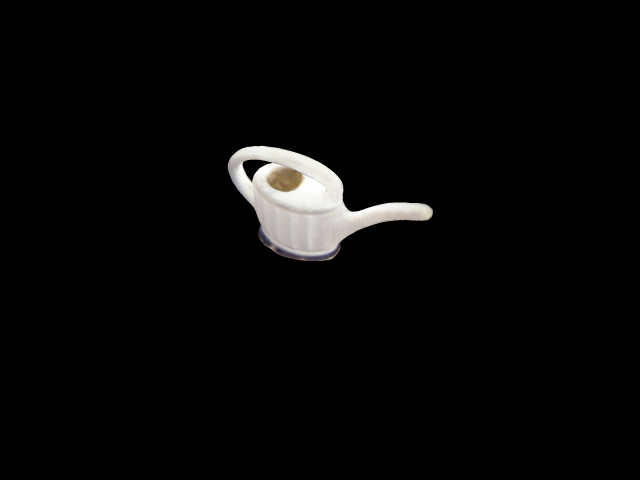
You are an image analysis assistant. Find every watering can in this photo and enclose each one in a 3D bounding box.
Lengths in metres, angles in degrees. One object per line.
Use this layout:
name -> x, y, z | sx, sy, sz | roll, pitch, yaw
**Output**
watering can -> 0.003, -0.043, 0.850 | 0.349, 0.106, 0.219 | 21, -34, 15
